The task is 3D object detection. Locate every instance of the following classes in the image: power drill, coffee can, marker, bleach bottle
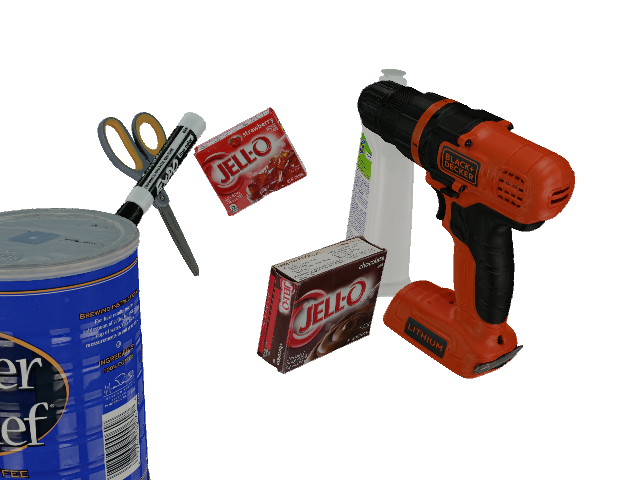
[{"bbox_3d":[0.089,-0.009,0.767,0.057,0.188,0.185,-22,39,-33],"label":"power drill"},{"bbox_3d":[-0.141,0.064,0.542,0.103,0.140,0.103,0,17,0],"label":"coffee can"},{"bbox_3d":[-0.118,-0.046,0.769,0.020,0.121,0.020,19,-35,14],"label":"marker"},{"bbox_3d":[0.074,-0.069,1.226,0.068,0.251,0.103,-2,23,-18],"label":"bleach bottle"}]

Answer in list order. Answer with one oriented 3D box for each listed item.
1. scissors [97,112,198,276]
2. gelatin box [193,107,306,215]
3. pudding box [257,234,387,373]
[{"bbox_3d":[-0.178,-0.063,1.221,0.016,0.201,0.096,-22,21,42],"label":"scissors"},{"bbox_3d":[-0.069,-0.077,1.046,0.089,0.073,0.030,-27,19,5],"label":"gelatin box"},{"bbox_3d":[0.002,0.052,0.910,0.039,0.090,0.113,32,35,32],"label":"pudding box"}]
